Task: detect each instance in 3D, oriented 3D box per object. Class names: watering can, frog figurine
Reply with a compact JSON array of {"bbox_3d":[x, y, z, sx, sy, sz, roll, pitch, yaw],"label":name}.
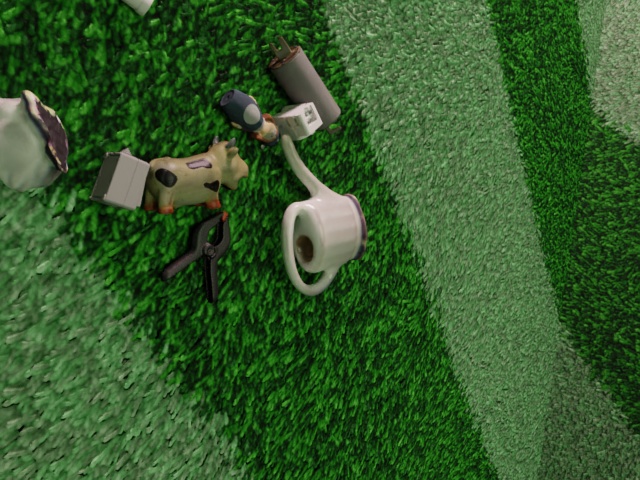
[{"bbox_3d":[0.003,-0.056,1.114,0.226,0.104,0.345,-12,103,-44],"label":"watering can"},{"bbox_3d":[-0.437,-0.126,0.701,0.160,0.125,0.134,-18,122,-4],"label":"frog figurine"}]
